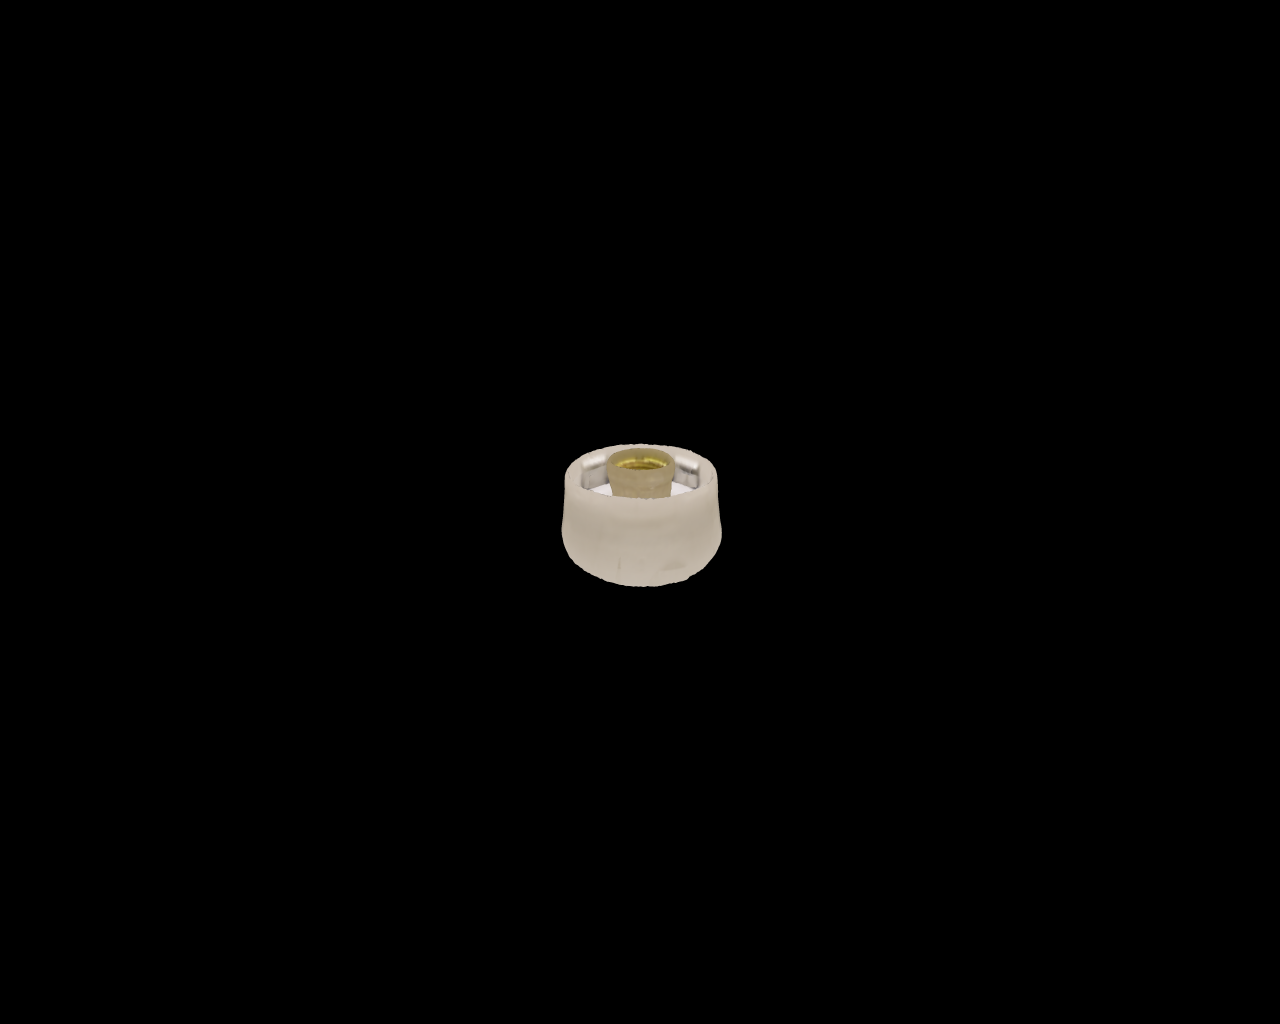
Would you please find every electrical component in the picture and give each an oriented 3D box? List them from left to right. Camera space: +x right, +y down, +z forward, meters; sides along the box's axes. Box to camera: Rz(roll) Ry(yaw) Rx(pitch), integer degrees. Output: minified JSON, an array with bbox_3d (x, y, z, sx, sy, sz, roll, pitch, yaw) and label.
[{"bbox_3d":[0.001,-0.003,0.650,0.099,0.064,0.099,0,24,0],"label":"electrical component"}]
